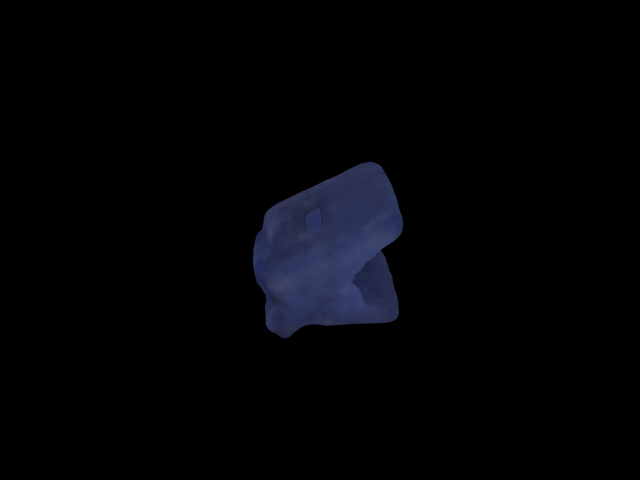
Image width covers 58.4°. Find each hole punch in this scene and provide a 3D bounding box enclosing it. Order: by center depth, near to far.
[{"bbox_3d":[0.004,0.001,0.400,0.101,0.091,0.108,-3,32,-4],"label":"hole punch"}]
